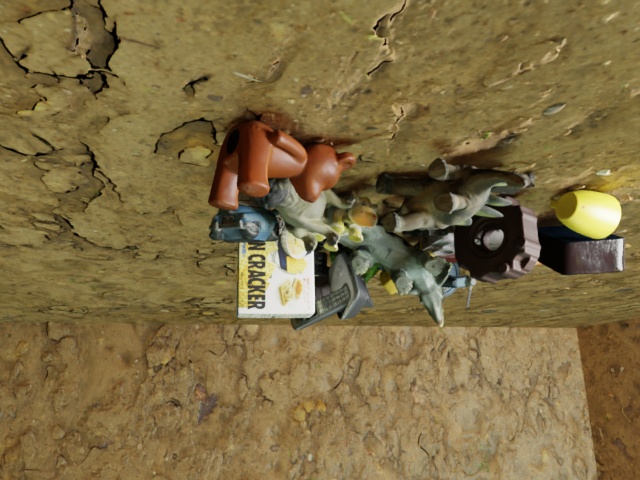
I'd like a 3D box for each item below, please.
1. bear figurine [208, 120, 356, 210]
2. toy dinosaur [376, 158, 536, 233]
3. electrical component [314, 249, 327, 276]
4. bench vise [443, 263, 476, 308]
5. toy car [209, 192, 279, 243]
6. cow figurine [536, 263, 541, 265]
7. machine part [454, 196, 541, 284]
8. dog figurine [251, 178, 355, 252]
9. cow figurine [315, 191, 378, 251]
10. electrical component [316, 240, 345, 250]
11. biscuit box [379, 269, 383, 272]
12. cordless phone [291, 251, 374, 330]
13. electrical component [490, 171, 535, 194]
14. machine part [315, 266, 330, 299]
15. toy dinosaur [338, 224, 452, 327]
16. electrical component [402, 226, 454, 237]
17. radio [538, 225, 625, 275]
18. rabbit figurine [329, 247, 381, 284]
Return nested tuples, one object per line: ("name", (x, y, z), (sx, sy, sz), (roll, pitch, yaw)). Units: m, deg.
("bear figurine", (-0.049, -0.094, 0.785), (0.195, 0.132, 0.120), (19, 157, -37))
("toy dinosaur", (0.203, -0.063, 0.953), (0.198, 0.105, 0.472), (2, 176, -26))
("electrical component", (-0.042, 0.055, 1.277), (0.115, 0.058, 0.134), (4, 173, 6))
("bench vise", (0.321, 0.106, 1.491), (0.223, 0.128, 0.241), (-1, -176, -30))
("toy car", (-0.140, -0.046, 0.982), (0.109, 0.103, 0.161), (-3, 174, 16))
("cow figurine", (0.491, 0.059, 1.440), (0.127, 0.085, 0.195), (-6, 167, -5))
("machine part", (0.345, -0.001, 1.062), (0.056, 0.179, 0.179), (16, 157, -37))
("dog figurine", (-0.061, -0.073, 0.949), (0.190, 0.121, 0.172), (28, 156, -25))
("cow figurine", (0.056, -0.046, 1.014), (0.068, 0.098, 0.167), (33, 149, -24))
("electrical component", (-0.003, -0.004, 1.247), (0.119, 0.048, 0.075), (7, 162, -26))
("biscuit box", (0.140, 0.054, 1.439), (0.203, 0.059, 0.062), (-2, 164, 4))
("cordless phone", (0.014, 0.122, 1.196), (0.184, 0.147, 0.088), (-26, 135, 9))
("electrical component", (0.338, -0.100, 0.971), (0.063, 0.021, 0.094), (4, 163, -19))
("machine part", (-0.066, 0.136, 1.508), (0.201, 0.087, 0.201), (-16, -172, -19))
("toy dinosaur", (0.140, 0.027, 1.185), (0.405, 0.131, 0.192), (35, -175, 1))
("electrical component", (0.234, -0.030, 1.145), (0.078, 0.045, 0.102), (0, 177, -31))
("radio", (0.546, 0.016, 1.158), (0.131, 0.073, 0.229), (-3, -170, 4))
("rabbit figurine", (0.102, 0.054, 1.317), (0.159, 0.121, 0.170), (-12, 168, 7))
